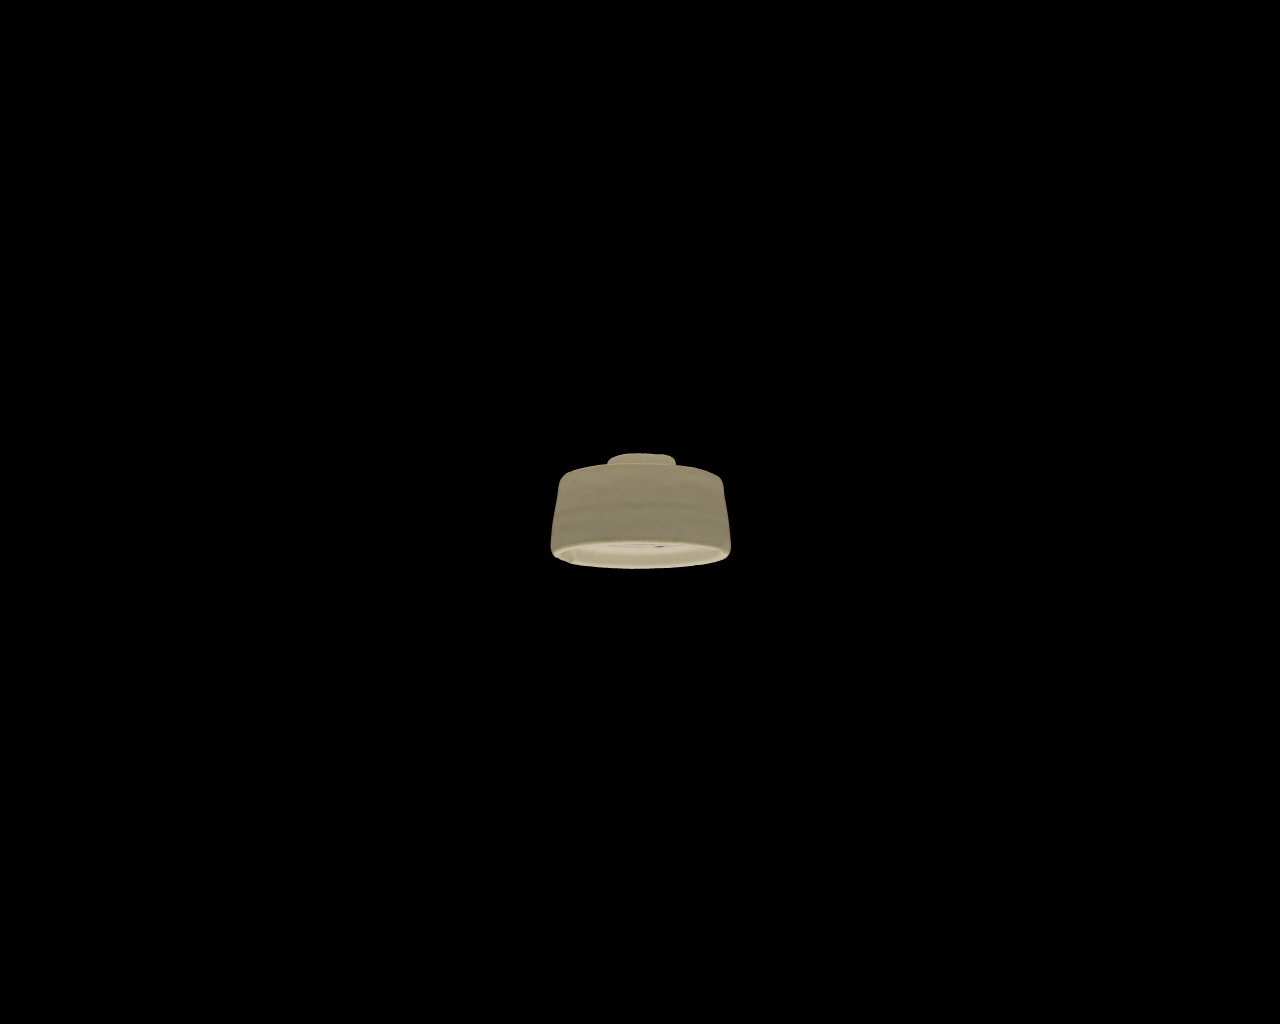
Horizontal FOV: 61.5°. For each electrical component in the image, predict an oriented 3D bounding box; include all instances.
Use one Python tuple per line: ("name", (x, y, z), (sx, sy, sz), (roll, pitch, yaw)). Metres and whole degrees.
("electrical component", (0.001, -0.003, 0.650), (0.108, 0.060, 0.108), (0, -11, 0))
